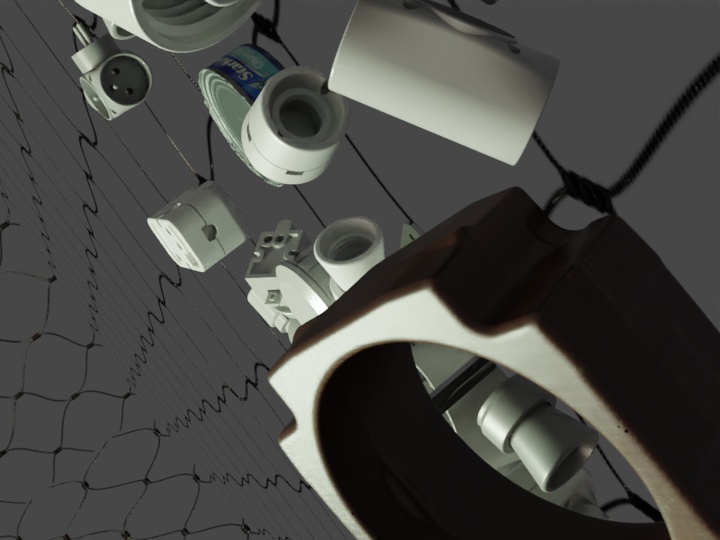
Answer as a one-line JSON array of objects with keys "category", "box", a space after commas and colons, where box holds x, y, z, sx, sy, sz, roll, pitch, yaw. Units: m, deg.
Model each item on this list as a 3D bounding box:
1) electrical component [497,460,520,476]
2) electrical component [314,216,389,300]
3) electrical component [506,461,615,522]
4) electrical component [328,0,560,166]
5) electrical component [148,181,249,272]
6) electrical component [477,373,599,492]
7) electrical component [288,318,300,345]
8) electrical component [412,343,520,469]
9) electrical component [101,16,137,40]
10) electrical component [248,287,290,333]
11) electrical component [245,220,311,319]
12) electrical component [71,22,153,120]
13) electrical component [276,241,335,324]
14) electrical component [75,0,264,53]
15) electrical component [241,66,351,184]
[{"category": "electrical component", "box": [0.097, 0.151, 0.744, 0.062, 0.043, 0.043, 51, 163, -3]}, {"category": "electrical component", "box": [0.000, 0.000, 0.684, 0.045, 0.045, 0.055, 35, 157, 43]}, {"category": "electrical component", "box": [0.130, 0.157, 0.661, 0.077, 0.047, 0.065, 36, 157, 41]}, {"category": "electrical component", "box": [0.034, -0.079, 0.423, 0.077, 0.044, 0.079, 23, -162, 1]}, {"category": "electrical component", "box": [-0.138, -0.039, 0.936, 0.053, 0.059, 0.095, 57, 162, -17]}, {"category": "electrical component", "box": [0.100, 0.091, 0.610, 0.055, 0.045, 0.045, 42, 161, 30]}, {"category": "electrical component", "box": [-0.012, 0.071, 0.858, 0.077, 0.044, 0.079, 29, 152, 51]}, {"category": "electrical component", "box": [0.066, 0.087, 0.698, 0.099, 0.064, 0.099, 55, 160, 32]}, {"category": "electrical component", "box": [-0.166, -0.191, 0.726, 0.055, 0.045, 0.045, 50, 163, 10]}, {"category": "electrical component", "box": [-0.061, 0.035, 0.920, 0.078, 0.040, 0.040, 47, 162, 16]}, {"category": "electrical component", "box": [-0.053, 0.005, 0.817, 0.048, 0.066, 0.055, -2, 142, 26]}, {"category": "electrical component", "box": [-0.212, -0.168, 0.889, 0.079, 0.044, 0.077, 57, 162, -16]}, {"category": "electrical component", "box": [-0.018, 0.017, 0.754, 0.080, 0.051, 0.080, 46, 162, 20]}, {"category": "electrical component", "box": [-0.076, -0.149, 0.480, 0.060, 0.108, 0.108, 37, 158, 23]}, {"category": "electrical component", "box": [-0.035, -0.081, 0.597, 0.055, 0.055, 0.047, 51, 159, 2]}]
